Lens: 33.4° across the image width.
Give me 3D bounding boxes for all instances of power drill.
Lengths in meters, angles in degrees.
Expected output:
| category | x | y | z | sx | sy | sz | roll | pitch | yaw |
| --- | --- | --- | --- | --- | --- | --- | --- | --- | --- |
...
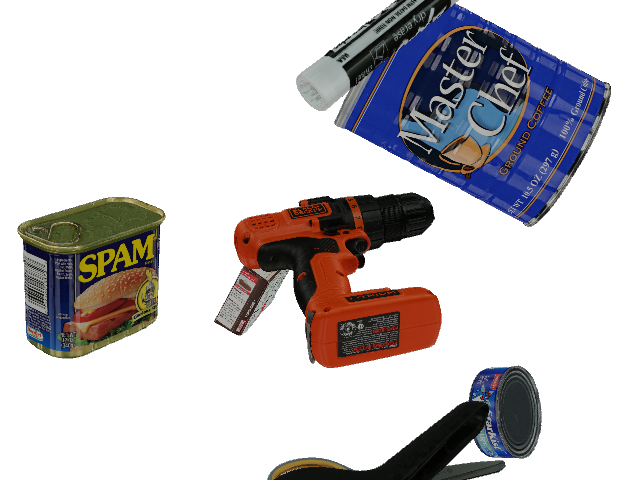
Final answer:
| category | x | y | z | sx | sy | sz | roll | pitch | yaw |
| --- | --- | --- | --- | --- | --- | --- | --- | --- | --- |
| power drill | 0.033 | 0.023 | 0.897 | 0.184 | 0.057 | 0.188 | -12 | 32 | -12 |

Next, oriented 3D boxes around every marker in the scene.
| category | x | y | z | sx | sy | sz | roll | pitch | yaw |
| --- | --- | --- | --- | --- | --- | --- | --- | --- | --- |
| marker | 0.039 | -0.099 | 0.471 | 0.121 | 0.020 | 0.020 | -41 | 16 | -19 |

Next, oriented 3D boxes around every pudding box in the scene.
| category | x | y | z | sx | sy | sz | roll | pitch | yaw |
| --- | --- | --- | --- | --- | --- | --- | --- | --- | --- |
| pudding box | -0.072 | 0.050 | 1.256 | 0.039 | 0.090 | 0.113 | 31 | 29 | 5 |

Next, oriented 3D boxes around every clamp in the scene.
| category | x | y | z | sx | sy | sz | roll | pitch | yaw |
| --- | --- | --- | --- | --- | --- | --- | --- | --- | --- |
| clamp | 0.033 | 0.160 | 0.639 | 0.210 | 0.036 | 0.164 | -5 | 30 | -3 |

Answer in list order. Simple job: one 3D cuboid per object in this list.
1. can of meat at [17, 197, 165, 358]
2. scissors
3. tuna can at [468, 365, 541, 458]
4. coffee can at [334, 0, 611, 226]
| category | x | y | z | sx | sy | sz | roll | pitch | yaw |
| --- | --- | --- | --- | --- | --- | --- | --- | --- | --- |
| can of meat | -0.157 | 0.025 | 0.741 | 0.058 | 0.084 | 0.101 | 20 | 26 | 33 |
| scissors | 0.057 | 0.212 | 0.852 | 0.201 | 0.096 | 0.016 | 5 | -45 | -7 |
| tuna can | 0.173 | 0.161 | 1.003 | 0.034 | 0.086 | 0.085 | -8 | -5 | 37 |
| coffee can | 0.094 | -0.086 | 0.670 | 0.140 | 0.103 | 0.103 | 28 | -1 | -1 |
